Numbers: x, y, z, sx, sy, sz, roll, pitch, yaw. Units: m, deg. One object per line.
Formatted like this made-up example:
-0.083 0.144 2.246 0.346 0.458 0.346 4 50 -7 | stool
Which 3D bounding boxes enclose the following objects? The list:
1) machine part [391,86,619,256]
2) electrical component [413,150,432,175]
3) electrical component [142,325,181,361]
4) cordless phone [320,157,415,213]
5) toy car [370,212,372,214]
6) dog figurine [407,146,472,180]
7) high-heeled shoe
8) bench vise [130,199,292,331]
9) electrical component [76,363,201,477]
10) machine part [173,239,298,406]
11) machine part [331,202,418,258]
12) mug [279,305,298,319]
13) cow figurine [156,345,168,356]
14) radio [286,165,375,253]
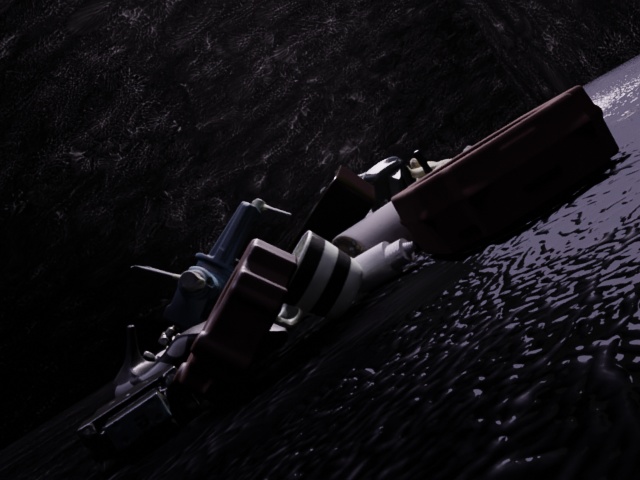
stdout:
0.187 -0.064 0.573 0.201 0.087 0.201 -32 3 -2 | machine part
0.187 -0.089 0.784 0.048 0.119 0.075 -33 -1 8 | electrical component
-0.214 0.177 0.842 0.078 0.102 0.045 -60 10 -22 | electrical component
0.101 -0.069 1.058 0.184 0.146 0.089 -16 28 24 | cordless phone
0.099 -0.023 1.171 0.162 0.109 0.103 -21 23 -3 | toy car
0.295 -0.139 1.155 0.191 0.121 0.172 -15 12 27 | dog figurine
-0.158 0.177 0.697 0.249 0.145 0.086 -2 8 14 | high-heeled shoe
-0.152 0.033 0.845 0.240 0.129 0.223 -64 -23 -13 | bench vise
-0.191 0.187 0.577 0.115 0.058 0.134 -34 2 -21 | electrical component
-0.085 0.079 0.554 0.179 0.056 0.179 -60 8 13 | machine part
0.097 -0.007 0.754 0.243 0.079 0.079 -31 0 -37 | machine part
-0.070 0.097 0.764 0.107 0.080 0.109 -28 11 -2 | mug
-0.232 0.201 0.913 0.167 0.068 0.098 -31 -5 -10 | cow figurine
-0.002 -0.003 0.847 0.229 0.073 0.131 -55 5 21 | radio
